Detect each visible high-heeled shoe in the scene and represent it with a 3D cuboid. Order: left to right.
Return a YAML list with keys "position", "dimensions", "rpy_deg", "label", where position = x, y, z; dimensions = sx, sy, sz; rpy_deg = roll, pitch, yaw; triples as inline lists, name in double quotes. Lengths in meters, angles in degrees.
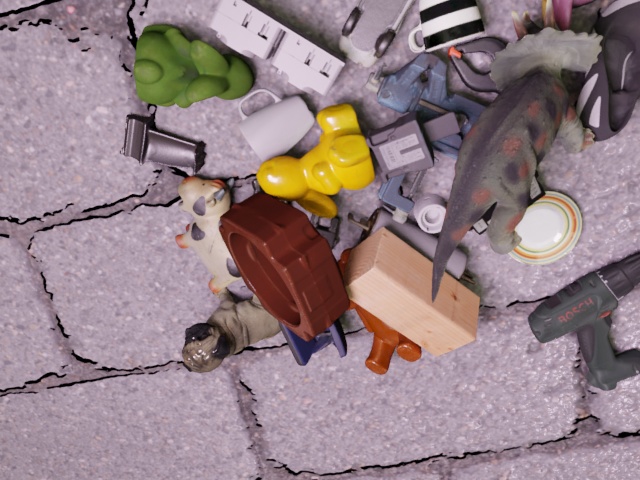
- position: [0.427, -0.255, 0.731]
  dimensions: [0.086, 0.145, 0.248]
  rpy_deg: [22, 114, -6]
  label: "high-heeled shoe"

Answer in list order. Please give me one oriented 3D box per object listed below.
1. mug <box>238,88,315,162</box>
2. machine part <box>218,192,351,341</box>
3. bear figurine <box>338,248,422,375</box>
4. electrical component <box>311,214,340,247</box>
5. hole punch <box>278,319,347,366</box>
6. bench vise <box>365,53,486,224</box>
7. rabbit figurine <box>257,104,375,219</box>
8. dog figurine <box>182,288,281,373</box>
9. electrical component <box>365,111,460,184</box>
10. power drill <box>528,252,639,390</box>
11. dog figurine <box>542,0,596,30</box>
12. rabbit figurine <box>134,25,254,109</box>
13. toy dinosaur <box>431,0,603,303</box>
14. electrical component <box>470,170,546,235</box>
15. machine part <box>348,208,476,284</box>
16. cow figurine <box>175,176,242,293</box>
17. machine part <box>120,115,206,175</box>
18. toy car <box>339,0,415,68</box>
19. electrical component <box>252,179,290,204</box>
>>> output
- position: [-0.069, -0.187, 0.836]
  dimensions: [0.107, 0.081, 0.109]
  rpy_deg: [-32, 106, 4]
  label: "mug"
- position: [-0.054, 0.038, 0.814]
  dimensions: [0.087, 0.202, 0.200]
  rpy_deg: [-37, 127, -23]
  label: "machine part"
- position: [0.080, 0.118, 0.919]
  dimensions: [0.195, 0.132, 0.120]
  rpy_deg: [40, 133, -18]
  label: "bear figurine"
- position: [-0.002, -0.003, 0.932]
  dimensions: [0.063, 0.021, 0.094]
  rpy_deg: [16, 112, -3]
  label: "electrical component"
- position: [0.000, 0.142, 0.936]
  dimensions: [0.092, 0.116, 0.142]
  rpy_deg: [-18, 109, 25]
  label: "hole punch"
- position: [0.147, -0.145, 0.807]
  dimensions: [0.223, 0.129, 0.240]
  rpy_deg: [22, 102, -12]
  label: "bench vise"
- position: [-0.009, -0.109, 0.821]
  dimensions: [0.173, 0.122, 0.162]
  rpy_deg: [-20, 152, -2]
  label: "rabbit figurine"
- position: [-0.132, 0.156, 0.916]
  dimensions: [0.172, 0.191, 0.121]
  rpy_deg: [-14, 111, 8]
  label: "dog figurine"
- position: [0.130, -0.132, 0.729]
  dimensions: [0.119, 0.048, 0.074]
  rpy_deg: [-14, 117, 21]
  label: "electrical component"
- position: [0.498, 0.148, 0.926]
  dimensions: [0.232, 0.086, 0.207]
  rpy_deg: [-29, 111, 16]
  label: "power drill"
- position: [0.281, -0.382, 0.714]
  dimensions: [0.192, 0.108, 0.219]
  rpy_deg: [-14, 113, 8]
  label: "dog figurine"
- position: [-0.179, -0.253, 0.789]
  dimensions: [0.170, 0.159, 0.121]
  rpy_deg: [2, 103, -13]
  label: "rabbit figurine"
- position: [0.234, -0.121, 0.669]
  dimensions: [0.405, 0.131, 0.192]
  rpy_deg: [-56, 136, -17]
  label: "toy dinosaur"
- position: [0.272, -0.069, 0.834]
  dimensions: [0.134, 0.058, 0.114]
  rpy_deg: [-37, 145, 12]
  label: "electrical component"
- position: [0.154, 0.016, 0.897]
  dimensions: [0.243, 0.079, 0.079]
  rpy_deg: [27, 111, -8]
  label: "machine part"
- position: [-0.174, -0.020, 0.905]
  dimensions: [0.127, 0.085, 0.194]
  rpy_deg: [-25, 106, 20]
  label: "cow figurine"
- position: [-0.257, -0.154, 0.882]
  dimensions: [0.139, 0.039, 0.084]
  rpy_deg: [19, 107, -2]
  label: "machine part"
- position: [0.099, -0.347, 0.767]
  dimensions: [0.073, 0.056, 0.201]
  rpy_deg: [31, 110, -2]
  label: "toy car"
- position: [-0.076, -0.052, 0.905]
  dimensions: [0.078, 0.045, 0.102]
  rpy_deg: [0, 112, 3]
  label: "electrical component"
